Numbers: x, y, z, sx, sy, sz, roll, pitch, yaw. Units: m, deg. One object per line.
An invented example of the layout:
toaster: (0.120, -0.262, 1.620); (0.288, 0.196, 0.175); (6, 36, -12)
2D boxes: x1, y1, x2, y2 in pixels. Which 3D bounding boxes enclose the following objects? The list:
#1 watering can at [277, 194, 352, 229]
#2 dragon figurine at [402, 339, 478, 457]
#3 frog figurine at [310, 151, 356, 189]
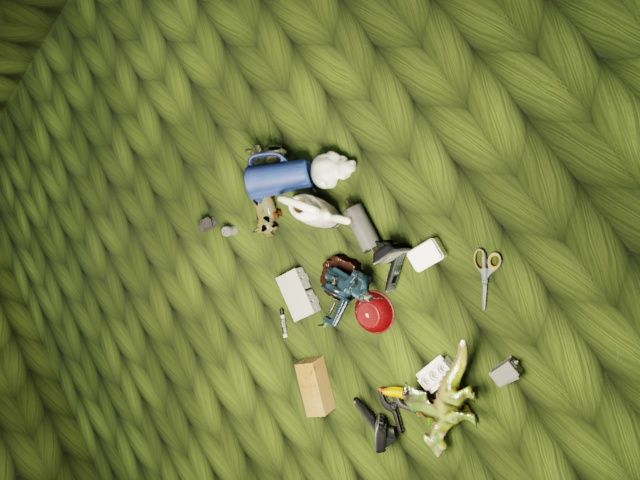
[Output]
watering can: (0.006, -0.093, 1.840); (0.350, 0.223, 0.104); (22, 91, 33)
dragon figurine: (0.386, 0.514, 1.684); (0.242, 0.123, 0.408); (-6, 98, 19)
frog figurine: (0.047, -0.252, 1.865); (0.160, 0.122, 0.138); (7, 81, 43)
